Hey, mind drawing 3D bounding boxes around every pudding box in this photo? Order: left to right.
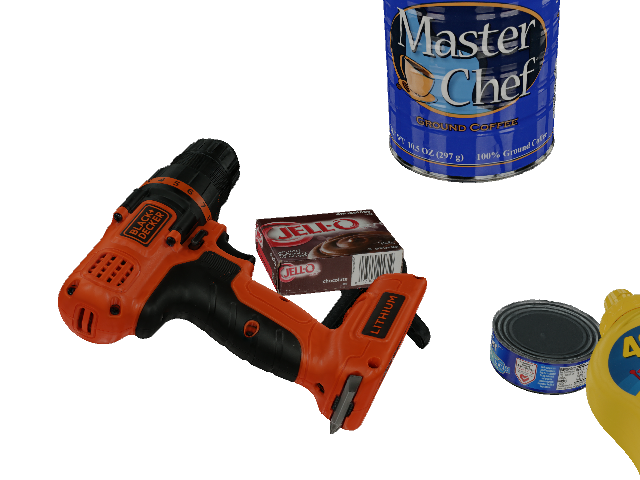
[{"bbox_3d":[0.006,0.009,0.937,0.113,0.039,0.090,-4,26,-15],"label":"pudding box"}]

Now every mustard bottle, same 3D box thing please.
[{"bbox_3d":[0.203,0.091,0.593,0.096,0.058,0.191,-9,35,-6],"label":"mustard bottle"}]

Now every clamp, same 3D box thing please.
[{"bbox_3d":[0.064,0.055,1.147,0.120,0.171,0.039,7,-40,7],"label":"clamp"}]

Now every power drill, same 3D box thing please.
[{"bbox_3d":[-0.036,0.021,0.638,0.188,0.057,0.184,23,42,8],"label":"power drill"}]

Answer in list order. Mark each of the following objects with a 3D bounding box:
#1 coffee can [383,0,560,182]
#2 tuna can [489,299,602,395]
[{"bbox_3d":[0.088,-0.120,0.624,0.103,0.140,0.103,-4,34,2],"label":"coffee can"},{"bbox_3d":[0.176,0.083,0.834,0.086,0.034,0.086,1,29,-1],"label":"tuna can"}]
